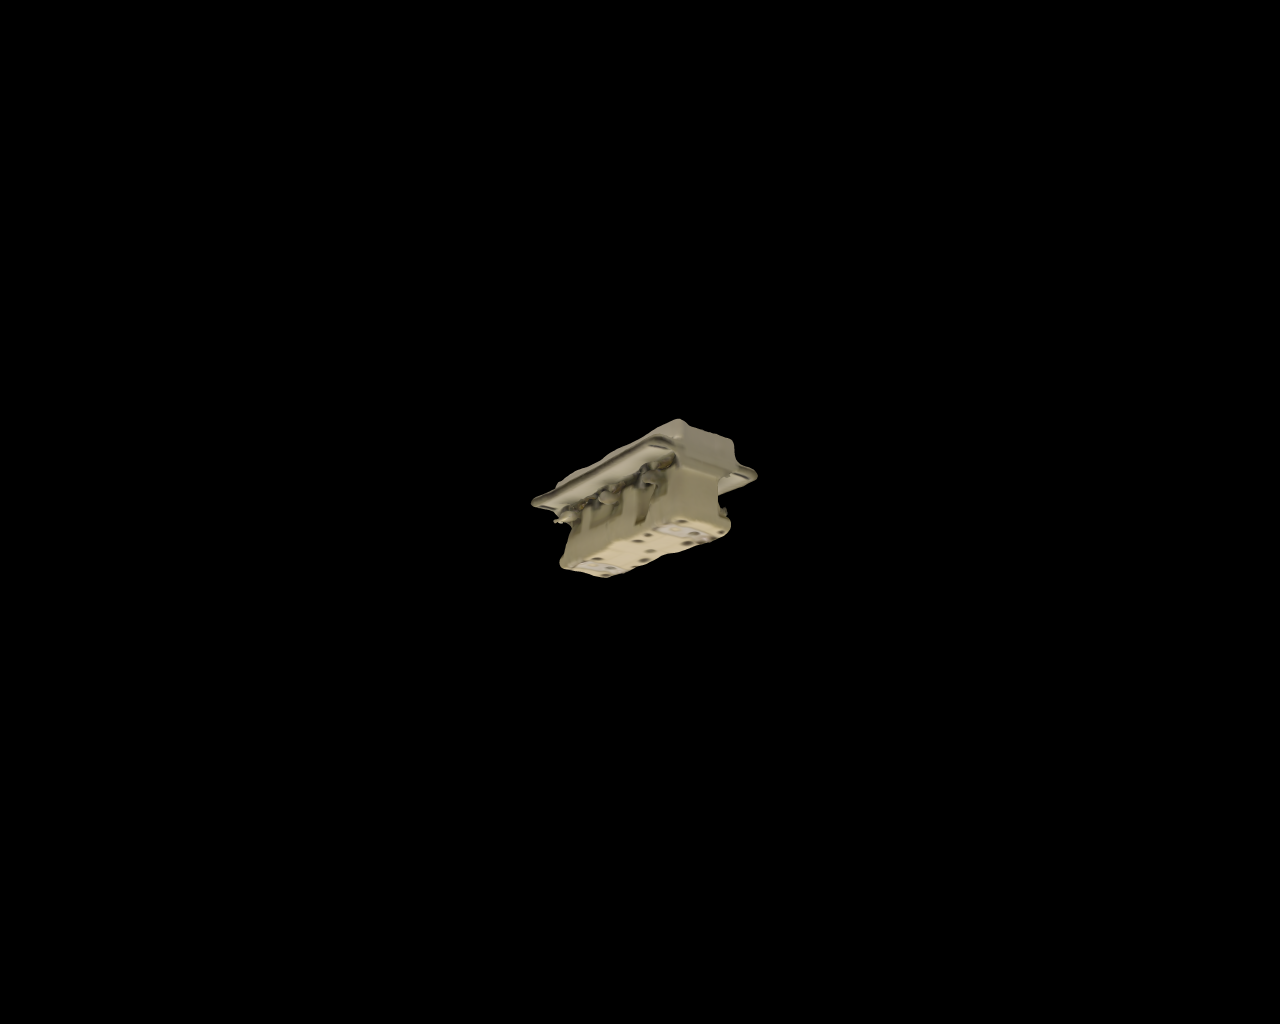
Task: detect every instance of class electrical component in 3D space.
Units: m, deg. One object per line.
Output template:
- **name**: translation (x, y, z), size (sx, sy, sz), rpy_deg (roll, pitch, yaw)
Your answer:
- **electrical component**: translation (0.001, -0.003, 0.650), size (0.079, 0.063, 0.121), rpy_deg (17, -27, -37)
